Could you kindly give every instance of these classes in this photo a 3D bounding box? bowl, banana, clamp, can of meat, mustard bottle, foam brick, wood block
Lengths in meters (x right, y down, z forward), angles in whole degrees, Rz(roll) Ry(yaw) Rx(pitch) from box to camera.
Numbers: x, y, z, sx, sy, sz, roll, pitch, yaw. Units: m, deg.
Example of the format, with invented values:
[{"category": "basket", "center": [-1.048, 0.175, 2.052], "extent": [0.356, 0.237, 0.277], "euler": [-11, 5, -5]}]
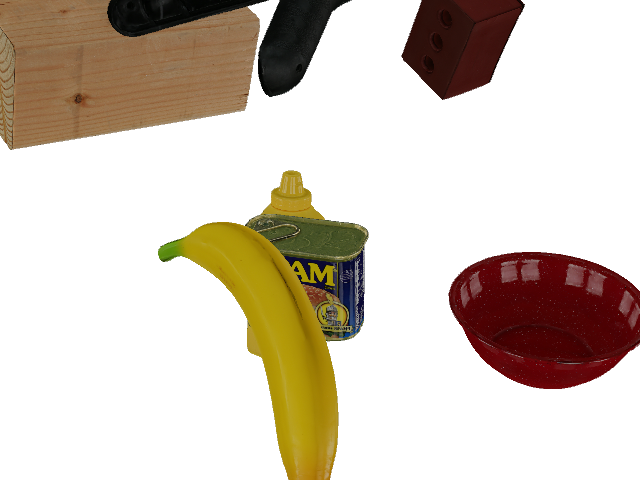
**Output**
[{"category": "bowl", "center": [0.184, 0.072, 0.873], "extent": [0.162, 0.055, 0.162], "euler": [0, 31, 0]}, {"category": "banana", "center": [-0.031, 0.052, 0.616], "extent": [0.037, 0.070, 0.198], "euler": [4, 41, -42]}, {"category": "clamp", "center": [-0.004, -0.125, 0.511], "extent": [0.171, 0.039, 0.120], "euler": [-34, 51, -20]}, {"category": "can of meat", "center": [-0.013, 0.031, 0.870], "extent": [0.102, 0.084, 0.057], "euler": [7, 30, 15]}, {"category": "mustard bottle", "center": [-0.032, 0.021, 1.092], "extent": [0.058, 0.192, 0.096], "euler": [20, 28, 37]}, {"category": "foam brick", "center": [0.102, -0.151, 0.777], "extent": [0.051, 0.053, 0.078], "euler": [-25, -28, -30]}, {"category": "wood block", "center": [-0.163, -0.147, 0.855], "extent": [0.205, 0.091, 0.090], "euler": [-14, 44, -33]}]
